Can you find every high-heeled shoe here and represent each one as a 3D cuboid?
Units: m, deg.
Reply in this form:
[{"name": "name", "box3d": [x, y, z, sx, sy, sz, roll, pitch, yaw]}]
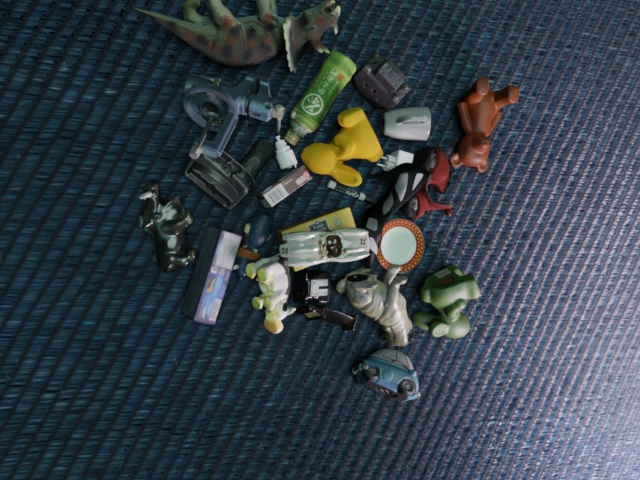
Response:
[{"name": "high-heeled shoe", "box3d": [0.172, -0.054, 1.233, 0.145, 0.086, 0.248, 3, 101, 2]}]

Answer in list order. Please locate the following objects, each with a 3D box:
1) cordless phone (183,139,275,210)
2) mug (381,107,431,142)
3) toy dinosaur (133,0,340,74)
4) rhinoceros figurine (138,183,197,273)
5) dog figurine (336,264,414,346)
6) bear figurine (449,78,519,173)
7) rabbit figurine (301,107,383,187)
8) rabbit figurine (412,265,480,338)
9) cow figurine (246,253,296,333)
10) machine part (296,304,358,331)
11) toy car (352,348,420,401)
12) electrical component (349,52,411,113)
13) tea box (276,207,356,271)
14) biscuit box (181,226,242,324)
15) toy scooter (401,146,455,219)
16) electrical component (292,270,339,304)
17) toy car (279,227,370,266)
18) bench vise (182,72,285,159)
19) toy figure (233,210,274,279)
[{"name": "cordless phone", "box3d": [-0.190, -0.172, 1.165, 0.146, 0.089, 0.184, 40, 70, -13]}, {"name": "mug", "box3d": [0.199, -0.270, 1.251, 0.107, 0.109, 0.080, -2, 97, -3]}, {"name": "toy dinosaur", "box3d": [-0.164, -0.434, 1.140, 0.405, 0.131, 0.192, -16, 96, -9]}, {"name": "rhinoceros figurine", "box3d": [-0.322, -0.028, 1.130, 0.112, 0.073, 0.190, -13, 97, -5]}, {"name": "dog figurine", "box3d": [0.130, 0.166, 1.250, 0.172, 0.121, 0.190, -2, 109, 9]}, {"name": "bear figurine", "box3d": [0.385, -0.269, 1.290, 0.120, 0.132, 0.195, 12, 82, -13]}, {"name": "rabbit figurine", "box3d": [0.045, -0.201, 1.218, 0.173, 0.122, 0.162, -25, 108, 0]}, {"name": "rabbit figurine", "box3d": [0.311, 0.172, 1.290, 0.159, 0.121, 0.170, -27, 113, -20]}, {"name": "cow figurine", "box3d": [-0.098, 0.117, 1.185, 0.098, 0.068, 0.167, -28, 116, -43]}, {"name": "machine part", "box3d": [0.018, 0.174, 1.232, 0.139, 0.084, 0.039, 20, 61, -24]}, {"name": "toy car", "box3d": [0.162, 0.309, 1.266, 0.162, 0.109, 0.103, 26, 61, -4]}, {"name": "electrical component", "box3d": [0.136, -0.354, 1.212, 0.115, 0.134, 0.058, 41, 80, -11]}, {"name": "tea box", "box3d": [-0.003, -0.004, 1.218, 0.170, 0.068, 0.098, -22, 98, -13]}, {"name": "biscuit box", "box3d": [-0.233, 0.075, 1.150, 0.059, 0.063, 0.202, 20, 86, -44]}, {"name": "toy scooter", "box3d": [0.276, -0.126, 1.290, 0.135, 0.075, 0.183, 22, 85, -22]}, {"name": "electrical component", "box3d": [-0.004, 0.104, 1.227, 0.119, 0.048, 0.074, -4, 96, -44]}, {"name": "toy car", "box3d": [0.011, 0.014, 1.157, 0.202, 0.056, 0.073, -5, 95, -17]}, {"name": "bench vise", "box3d": [-0.194, -0.251, 1.110, 0.224, 0.128, 0.240, 23, 56, -8]}, {"name": "toy figure", "box3d": [-0.149, 0.011, 1.184, 0.064, 0.058, 0.154, 24, 90, -10]}]
